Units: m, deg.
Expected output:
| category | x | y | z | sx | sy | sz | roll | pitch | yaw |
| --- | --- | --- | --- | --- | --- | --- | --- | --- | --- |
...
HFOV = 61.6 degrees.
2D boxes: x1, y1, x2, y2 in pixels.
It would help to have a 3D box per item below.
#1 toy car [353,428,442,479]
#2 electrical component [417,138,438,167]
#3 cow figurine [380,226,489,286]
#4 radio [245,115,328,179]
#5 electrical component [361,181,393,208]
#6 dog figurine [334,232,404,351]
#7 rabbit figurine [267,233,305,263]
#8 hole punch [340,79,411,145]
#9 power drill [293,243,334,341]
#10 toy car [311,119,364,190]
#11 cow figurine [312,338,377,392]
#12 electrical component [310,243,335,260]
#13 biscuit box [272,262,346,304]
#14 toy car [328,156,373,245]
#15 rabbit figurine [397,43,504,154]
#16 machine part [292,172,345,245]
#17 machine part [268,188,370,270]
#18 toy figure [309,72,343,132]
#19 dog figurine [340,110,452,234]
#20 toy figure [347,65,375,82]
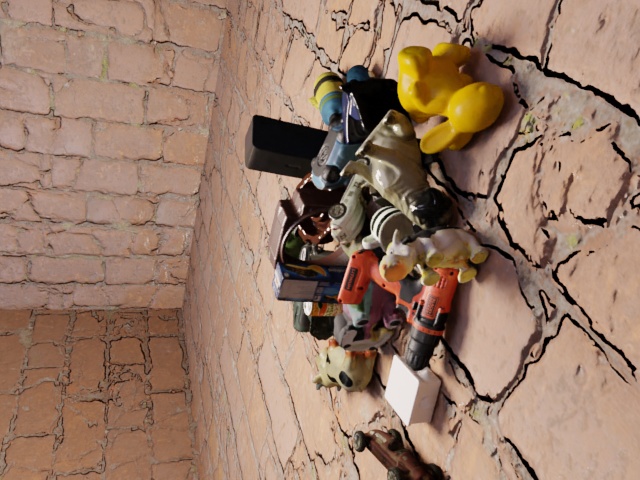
| category | x | y | z | sx | sy | sz | roll | pitch | yaw |
| --- | --- | --- | --- | --- | --- | --- | --- | --- | --- |
| toy car | 0.131 | 0.376 | 0.944 | 0.202 | 0.089 | 0.053 | -160 | 74 | -69 |
| electrical component | 0.164 | -0.148 | 0.983 | 0.119 | 0.048 | 0.074 | -174 | 87 | -69 |
| cow figurine | 0.159 | 0.016 | 0.815 | 0.098 | 0.167 | 0.068 | -114 | 29 | -45 |
| radio | -0.070 | -0.224 | 1.330 | 0.073 | 0.229 | 0.131 | 122 | 148 | -43 |
| electrical component | 0.128 | -0.092 | 1.010 | 0.078 | 0.102 | 0.045 | -29 | 58 | 34 |
| dog figurine | 0.085 | 0.091 | 1.076 | 0.191 | 0.108 | 0.219 | 117 | 153 | -50 |
| rabbit figurine | -0.064 | -0.014 | 1.482 | 0.170 | 0.121 | 0.159 | -60 | 23 | 14 |
| hole punch | 0.102 | -0.248 | 1.049 | 0.092 | 0.142 | 0.115 | 143 | 115 | -67 |
| power drill | -0.018 | 0.142 | 1.351 | 0.207 | 0.086 | 0.231 | -145 | 59 | -60 |
| toy car | 0.053 | -0.179 | 1.185 | 0.161 | 0.103 | 0.109 | -65 | 27 | 13 |
| cow figurine | 0.048 | 0.281 | 1.174 | 0.195 | 0.085 | 0.127 | -177 | 96 | -67 |
| electrical component | 0.012 | 0.044 | 1.282 | 0.093 | 0.063 | 0.021 | 71 | -148 | -41 |
| biscuit box | 0.004 | 0.092 | 1.136 | 0.063 | 0.203 | 0.059 | -118 | 39 | -54 |
| toy car | 0.076 | -0.083 | 1.063 | 0.056 | 0.073 | 0.202 | 13 | 64 | 29 |
| rabbit figurine | 0.199 | -0.211 | 0.827 | 0.173 | 0.122 | 0.162 | 37 | 126 | 42 |
| machine part | 0.003 | -0.077 | 1.290 | 0.180 | 0.056 | 0.179 | 3 | 94 | 49 |
| machine part | -0.002 | -0.004 | 1.164 | 0.087 | 0.201 | 0.200 | -114 | 35 | -55 |
| toy figure | 0.034 | -0.329 | 1.284 | 0.089 | 0.082 | 0.180 | -57 | 31 | 33 |
| dog figurine | 0.156 | -0.117 | 0.914 | 0.172 | 0.190 | 0.121 | -55 | 5 | -21 |
| toy figure | 0.101 | -0.312 | 1.146 | 0.064 | 0.058 | 0.154 | 110 | 148 | -49 |
